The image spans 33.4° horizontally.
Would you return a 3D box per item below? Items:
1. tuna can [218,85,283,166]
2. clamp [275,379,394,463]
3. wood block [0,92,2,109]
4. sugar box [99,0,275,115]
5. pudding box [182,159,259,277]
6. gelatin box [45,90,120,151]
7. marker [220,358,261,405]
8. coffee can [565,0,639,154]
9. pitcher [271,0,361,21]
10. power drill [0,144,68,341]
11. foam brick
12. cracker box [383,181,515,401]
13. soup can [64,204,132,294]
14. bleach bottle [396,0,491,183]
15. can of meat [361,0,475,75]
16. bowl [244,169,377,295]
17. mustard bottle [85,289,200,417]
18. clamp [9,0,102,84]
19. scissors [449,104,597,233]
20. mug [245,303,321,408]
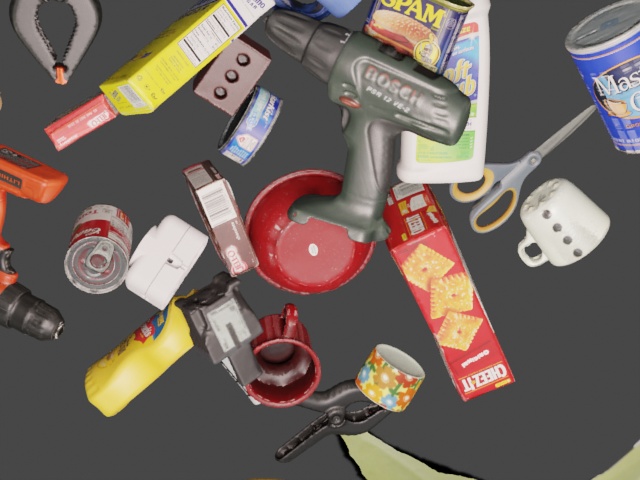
[{"bbox_3d":[-0.077,-0.125,1.163,0.033,0.086,0.086,30,107,-15],"label":"tuna can"},{"bbox_3d":[0.012,0.226,1.352,0.171,0.039,0.120,-2,123,-7],"label":"clamp"},{"bbox_3d":[-0.383,-0.139,1.055,0.090,0.206,0.091,-8,113,-4],"label":"wood block"},{"bbox_3d":[-0.135,-0.199,1.082,0.176,0.093,0.048,-48,114,-18],"label":"sugar box"},{"bbox_3d":[-0.112,-0.025,1.198,0.039,0.090,0.113,-23,113,-10],"label":"pudding box"},{"bbox_3d":[-0.248,-0.131,1.137,0.073,0.089,0.030,-30,106,6],"label":"gelatin box"},{"bbox_3d":[-0.108,0.156,1.317,0.020,0.020,0.121,-33,113,7],"label":"marker"},{"bbox_3d":[0.346,-0.181,1.178,0.103,0.103,0.140,-30,113,6],"label":"coffee can"},{"bbox_3d":[-0.042,-0.334,1.061,0.242,0.145,0.149,33,84,-15],"label":"pitcher"},{"bbox_3d":[-0.343,0.003,1.175,0.184,0.057,0.188,25,106,8],"label":"power drill"},{"bbox_3d":[-0.096,-0.183,1.154,0.053,0.051,0.078,31,107,-18],"label":"foam brick"},{"bbox_3d":[0.138,0.053,1.222,0.072,0.164,0.213,-24,114,6],"label":"cracker box"},{"bbox_3d":[-0.245,0.008,1.191,0.068,0.102,0.068,-2,114,-6],"label":"soup can"},{"bbox_3d":[0.135,-0.191,1.173,0.102,0.068,0.251,-1,110,1],"label":"bleach bottle"},{"bbox_3d":[0.097,-0.224,1.113,0.102,0.057,0.084,27,115,13],"label":"can of meat"},{"bbox_3d":[-0.008,0.002,1.243,0.162,0.055,0.162,-2,113,-6],"label":"bowl"},{"bbox_3d":[-0.189,0.120,1.249,0.192,0.096,0.058,-40,107,10],"label":"mustard bottle"},{"bbox_3d":[-0.266,-0.269,1.106,0.164,0.036,0.210,-9,115,-5],"label":"clamp"},{"bbox_3d":[0.229,-0.098,1.248,0.096,0.016,0.202,29,107,-17],"label":"scissors"},{"bbox_3d":[-0.047,0.130,1.278,0.093,0.081,0.117,7,112,-10],"label":"mug"}]
